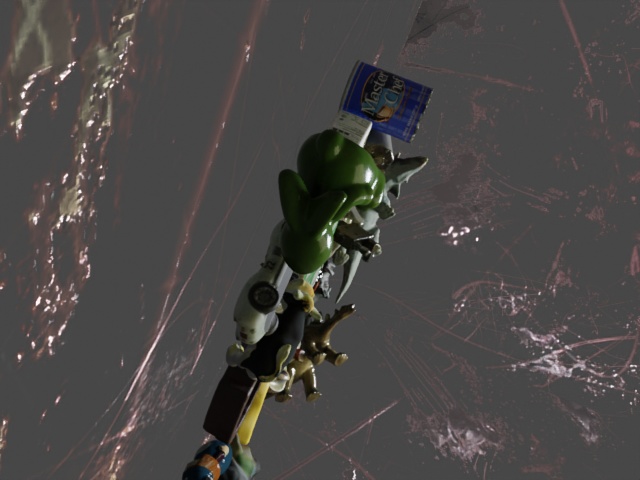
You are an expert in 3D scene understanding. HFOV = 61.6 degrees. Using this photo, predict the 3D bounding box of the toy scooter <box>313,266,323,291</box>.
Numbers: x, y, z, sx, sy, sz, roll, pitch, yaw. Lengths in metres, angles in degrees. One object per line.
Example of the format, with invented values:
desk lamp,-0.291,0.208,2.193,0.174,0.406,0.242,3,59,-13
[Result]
toy scooter,-0.024,0.052,1.311,0.135,0.075,0.183,-39,146,-85

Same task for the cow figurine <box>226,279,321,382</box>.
cow figurine,-0.053,0.124,0.769,0.167,0.068,0.098,-55,-156,-22

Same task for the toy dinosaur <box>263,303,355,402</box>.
toy dinosaur,-0.061,0.292,1.303,0.471,0.105,0.199,-51,-145,28

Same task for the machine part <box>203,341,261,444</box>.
machine part,-0.132,0.240,0.885,0.179,0.056,0.179,22,91,-87

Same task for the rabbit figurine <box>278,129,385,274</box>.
rabbit figurine,0.006,-0.039,0.671,0.159,0.121,0.170,67,42,-77

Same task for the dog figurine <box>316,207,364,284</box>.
dog figurine,-0.006,-0.004,1.189,0.190,0.121,0.172,-49,-169,41

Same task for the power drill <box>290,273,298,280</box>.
power drill,-0.075,0.150,1.046,0.207,0.086,0.232,-65,177,22

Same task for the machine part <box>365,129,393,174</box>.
machine part,0.096,-0.210,1.038,0.079,0.079,0.243,108,-14,-50

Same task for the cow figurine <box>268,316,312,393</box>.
cow figurine,-0.093,0.241,1.200,0.127,0.085,0.195,-13,-118,49

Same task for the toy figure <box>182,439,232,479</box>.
toy figure,-0.184,0.367,0.861,0.154,0.058,0.064,13,93,-82

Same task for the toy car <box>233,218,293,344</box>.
toy car,-0.062,0.047,0.733,0.073,0.056,0.202,98,11,-52

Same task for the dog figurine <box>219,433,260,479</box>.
dog figurine,-0.190,0.450,0.984,0.108,0.191,0.219,-51,-145,25

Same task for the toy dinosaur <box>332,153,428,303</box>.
toy dinosaur,0.110,-0.052,1.334,0.404,0.131,0.192,-63,-179,21

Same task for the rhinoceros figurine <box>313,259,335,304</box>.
rhinoceros figurine,-0.031,0.129,1.386,0.190,0.112,0.073,-60,174,-3

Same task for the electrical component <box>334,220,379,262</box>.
electrical component,0.061,0.003,0.971,0.078,0.102,0.045,-18,132,-51
